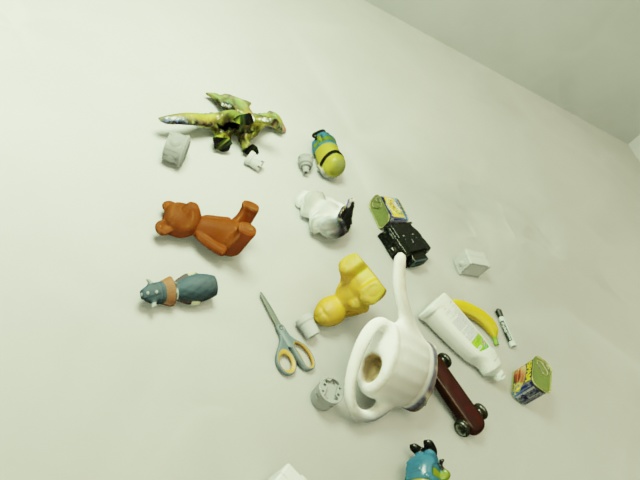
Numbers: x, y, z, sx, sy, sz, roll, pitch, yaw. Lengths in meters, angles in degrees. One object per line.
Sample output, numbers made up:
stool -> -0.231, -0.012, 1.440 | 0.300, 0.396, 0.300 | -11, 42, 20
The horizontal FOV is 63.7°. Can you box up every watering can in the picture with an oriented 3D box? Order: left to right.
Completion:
watering can -> 0.168, 0.220, 1.086 | 0.222, 0.104, 0.351 | 32, 75, -35

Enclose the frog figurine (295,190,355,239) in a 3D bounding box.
frog figurine -> 0.004, -0.069, 1.373 | 0.159, 0.120, 0.140 | 8, 44, 22

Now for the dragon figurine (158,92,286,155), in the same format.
dragon figurine -> -0.265, -0.354, 1.467 | 0.409, 0.120, 0.248 | 8, 31, -31
